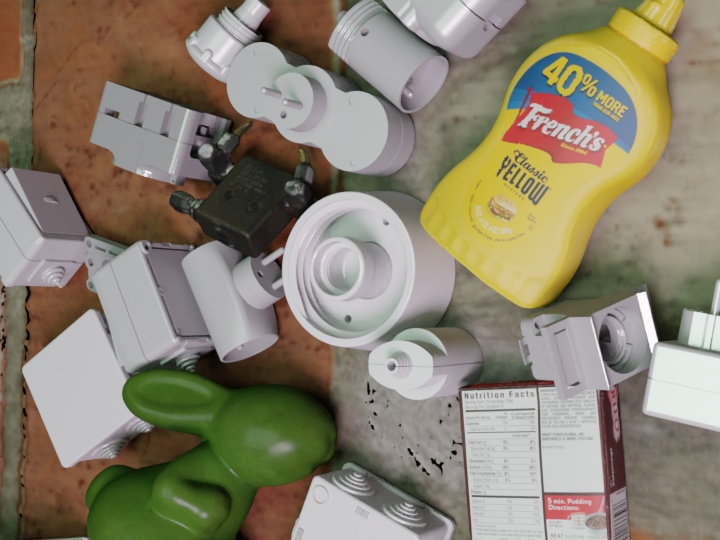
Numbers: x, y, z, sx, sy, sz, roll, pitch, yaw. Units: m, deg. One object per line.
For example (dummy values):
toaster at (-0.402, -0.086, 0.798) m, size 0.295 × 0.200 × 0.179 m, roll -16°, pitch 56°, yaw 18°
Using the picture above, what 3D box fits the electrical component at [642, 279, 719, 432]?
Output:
electrical component at (0.189, 0.043, 0.577) m, size 0.047 × 0.066 × 0.076 m, roll 11°, pitch 94°, yaw 30°

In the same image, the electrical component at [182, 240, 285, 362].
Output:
electrical component at (-0.078, 0.013, 0.749) m, size 0.079 × 0.043 × 0.077 m, roll -32°, pitch 73°, yaw 25°

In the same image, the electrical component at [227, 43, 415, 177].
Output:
electrical component at (-0.036, -0.109, 0.712) m, size 0.138 × 0.074 × 0.052 m, roll 31°, pitch 104°, yaw 28°

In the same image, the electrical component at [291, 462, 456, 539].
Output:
electrical component at (0.001, 0.184, 0.693) m, size 0.100 × 0.048 × 0.099 m, roll 25°, pitch 101°, yaw 29°

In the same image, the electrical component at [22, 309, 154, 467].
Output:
electrical component at (-0.196, 0.088, 0.813) m, size 0.100 × 0.048 × 0.099 m, roll -37°, pitch 71°, yaw 24°

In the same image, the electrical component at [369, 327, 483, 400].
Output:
electrical component at (0.039, 0.057, 0.657) m, size 0.043 × 0.081 × 0.043 m, roll -1°, pitch 87°, yaw 31°

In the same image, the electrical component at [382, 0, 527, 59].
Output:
electrical component at (0.049, -0.182, 0.675) m, size 0.059 × 0.054 × 0.095 m, roll -45°, pitch 67°, yaw 21°

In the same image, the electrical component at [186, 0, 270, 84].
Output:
electrical component at (-0.090, -0.167, 0.764) m, size 0.062 × 0.048 × 0.048 m, roll -48°, pitch 66°, yaw 13°

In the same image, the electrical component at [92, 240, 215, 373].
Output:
electrical component at (-0.144, 0.034, 0.777) m, size 0.061 × 0.062 × 0.096 m, roll -31°, pitch 73°, yaw 26°

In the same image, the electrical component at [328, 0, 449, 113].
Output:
electrical component at (0.014, -0.143, 0.701) m, size 0.081 × 0.043 × 0.043 m, roll 44°, pitch 109°, yaw 24°

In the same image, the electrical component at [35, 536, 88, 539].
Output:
electrical component at (-0.252, 0.251, 0.835) m, size 0.113 × 0.057 × 0.078 m, roll -11°, pitch 82°, yaw 30°

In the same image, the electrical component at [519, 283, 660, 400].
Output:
electrical component at (0.129, 0.040, 0.609) m, size 0.064 × 0.081 × 0.042 m, roll -7°, pitch 100°, yaw 57°

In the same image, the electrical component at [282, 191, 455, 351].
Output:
electrical component at (0.000, 0.000, 0.694) m, size 0.108 × 0.060 × 0.108 m, roll -1°, pitch 87°, yaw 31°

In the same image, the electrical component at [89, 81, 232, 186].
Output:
electrical component at (-0.148, -0.098, 0.791) m, size 0.089 × 0.050 × 0.055 m, roll 22°, pitch 99°, yaw 29°

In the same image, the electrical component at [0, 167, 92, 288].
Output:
electrical component at (-0.254, -0.031, 0.844) m, size 0.061 × 0.062 × 0.096 m, roll -46°, pitch 67°, yaw 21°
